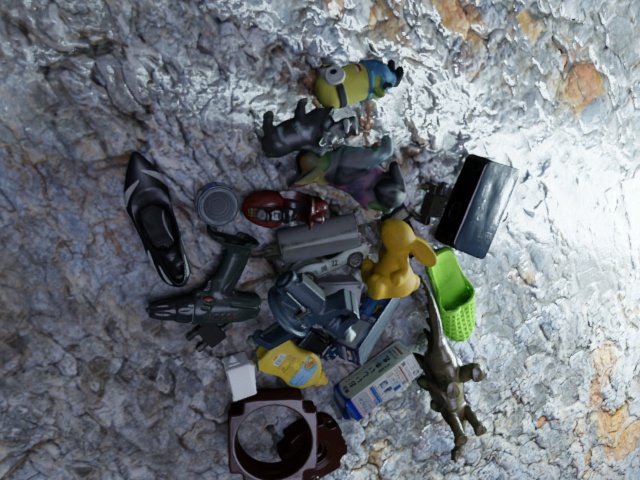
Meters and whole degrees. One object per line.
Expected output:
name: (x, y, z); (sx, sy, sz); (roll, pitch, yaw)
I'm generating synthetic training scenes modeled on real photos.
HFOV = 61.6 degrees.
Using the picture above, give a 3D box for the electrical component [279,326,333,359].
electrical component: (-0.036, 0.212, 1.213); (0.119, 0.075, 0.048); (37, 92, -24)

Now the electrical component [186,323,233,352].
electrical component: (-0.237, 0.197, 1.157); (0.094, 0.021, 0.063); (-36, 116, -6)

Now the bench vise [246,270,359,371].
bench vise: (-0.045, 0.167, 1.111); (0.240, 0.129, 0.223); (-36, 131, 21)

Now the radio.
radio: (0.368, -0.079, 1.263); (0.131, 0.073, 0.229); (13, 101, -35)

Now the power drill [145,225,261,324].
power drill: (-0.219, 0.079, 1.093); (0.232, 0.086, 0.207); (11, 99, -26)

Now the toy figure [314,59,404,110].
toy figure: (0.077, -0.313, 1.078); (0.180, 0.082, 0.089); (-12, 109, -20)

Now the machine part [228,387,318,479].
machine part: (-0.107, 0.443, 1.222); (0.201, 0.087, 0.200); (-1, 94, -8)

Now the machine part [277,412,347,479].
machine part: (-0.017, 0.516, 1.331); (0.179, 0.056, 0.179); (-7, 108, -20)

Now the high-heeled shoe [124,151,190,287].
high-heeled shoe: (-0.301, -0.032, 0.986); (0.086, 0.145, 0.248); (-21, 116, -15)

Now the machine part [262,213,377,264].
machine part: (-0.002, -0.003, 1.129); (0.243, 0.079, 0.079); (-14, 113, 0)

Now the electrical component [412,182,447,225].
electrical component: (0.253, -0.086, 1.244); (0.078, 0.045, 0.102); (-11, 117, -49)

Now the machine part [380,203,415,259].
machine part: (0.195, -0.017, 1.247); (0.084, 0.039, 0.138); (-41, 115, -13)

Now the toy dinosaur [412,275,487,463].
toy dinosaur: (0.302, 0.322, 1.309); (0.105, 0.199, 0.470); (-11, 103, -19)

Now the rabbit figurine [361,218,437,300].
rabbit figurine: (0.173, 0.037, 1.183); (0.162, 0.122, 0.173); (0, 107, 1)

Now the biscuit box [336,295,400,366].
biscuit box: (0.112, 0.184, 1.209); (0.203, 0.059, 0.062); (-49, 142, -36)

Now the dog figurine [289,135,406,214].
dog figurine: (0.050, -0.125, 1.111); (0.219, 0.108, 0.191); (-19, 96, -10)

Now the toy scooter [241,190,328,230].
toy scooter: (-0.060, -0.057, 1.079); (0.184, 0.135, 0.075); (-3, 110, -19)

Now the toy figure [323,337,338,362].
toy figure: (0.069, 0.234, 1.269); (0.154, 0.058, 0.064); (-27, 102, -7)

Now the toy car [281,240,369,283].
toy car: (0.011, 0.046, 1.174); (0.202, 0.074, 0.056); (-21, 116, -14)

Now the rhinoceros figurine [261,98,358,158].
rhinoceros figurine: (-0.022, -0.210, 1.041); (0.190, 0.073, 0.112); (-14, 67, -4)
